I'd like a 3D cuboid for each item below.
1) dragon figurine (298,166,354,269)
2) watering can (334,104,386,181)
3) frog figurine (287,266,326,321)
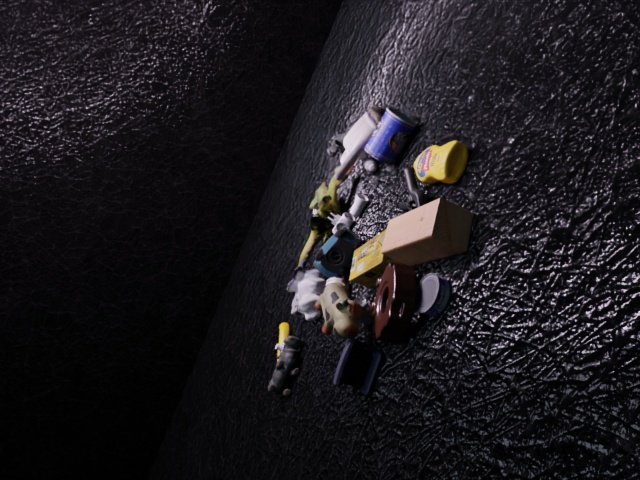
[{"bbox_3d":[0.006,-0.092,1.836,0.404,0.121,0.248,-57,19,23],"label":"dragon figurine"},{"bbox_3d":[0.139,-0.320,1.674,0.221,0.103,0.355,-47,11,28],"label":"watering can"},{"bbox_3d":[-0.025,0.177,1.672,0.135,0.122,0.162,-50,58,22],"label":"frog figurine"}]
